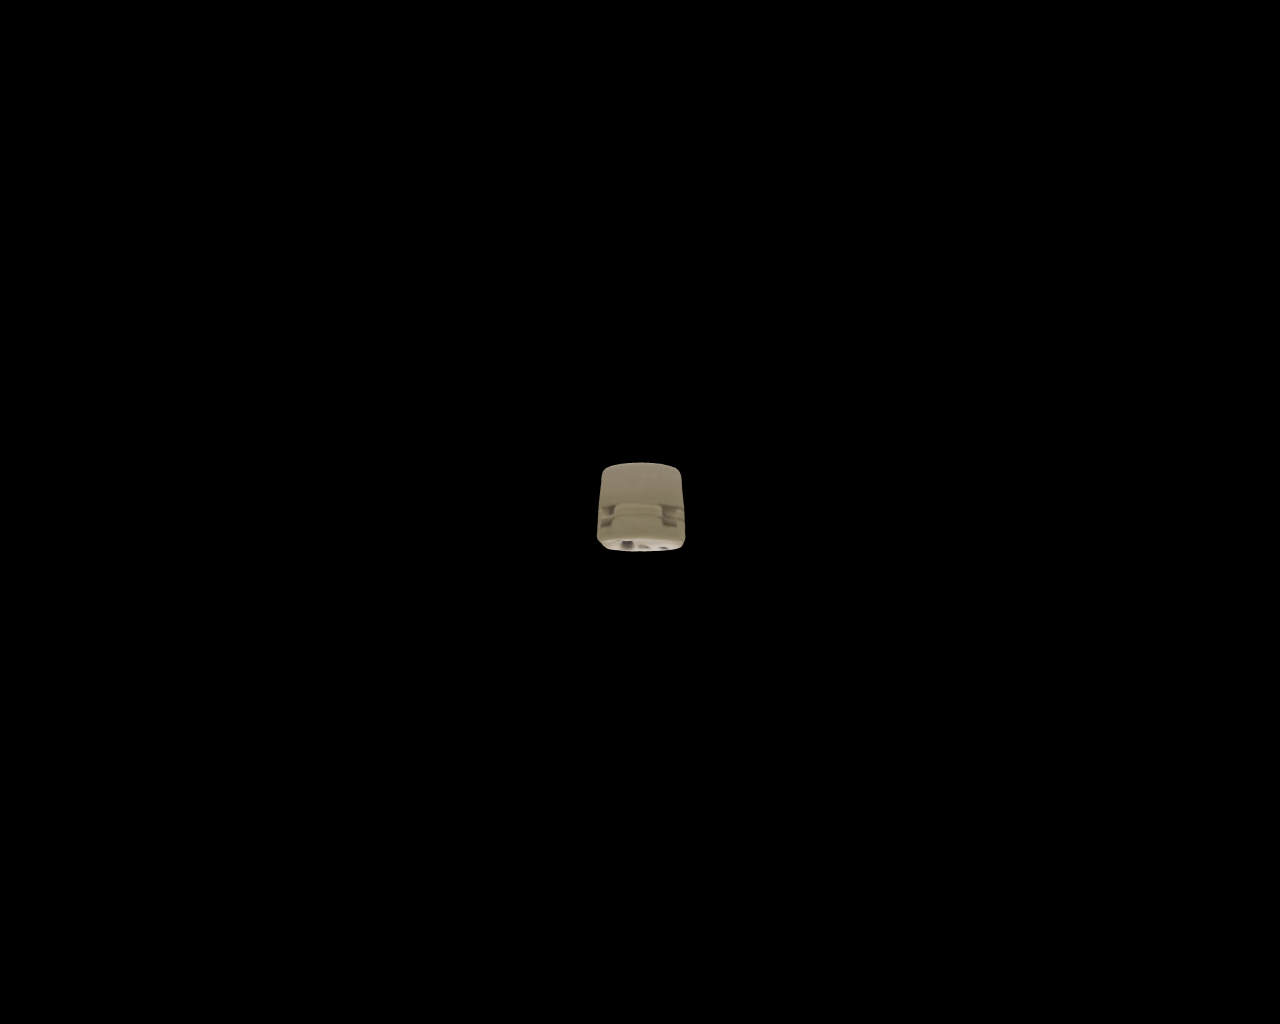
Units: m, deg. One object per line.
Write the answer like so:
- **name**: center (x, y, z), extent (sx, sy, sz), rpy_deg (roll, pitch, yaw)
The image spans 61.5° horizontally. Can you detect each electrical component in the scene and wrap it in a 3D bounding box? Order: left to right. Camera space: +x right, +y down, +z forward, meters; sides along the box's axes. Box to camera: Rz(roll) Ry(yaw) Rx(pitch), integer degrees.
- **electrical component**: center (0.001, -0.003, 0.650), extent (0.055, 0.047, 0.055), rpy_deg (0, -11, 0)
